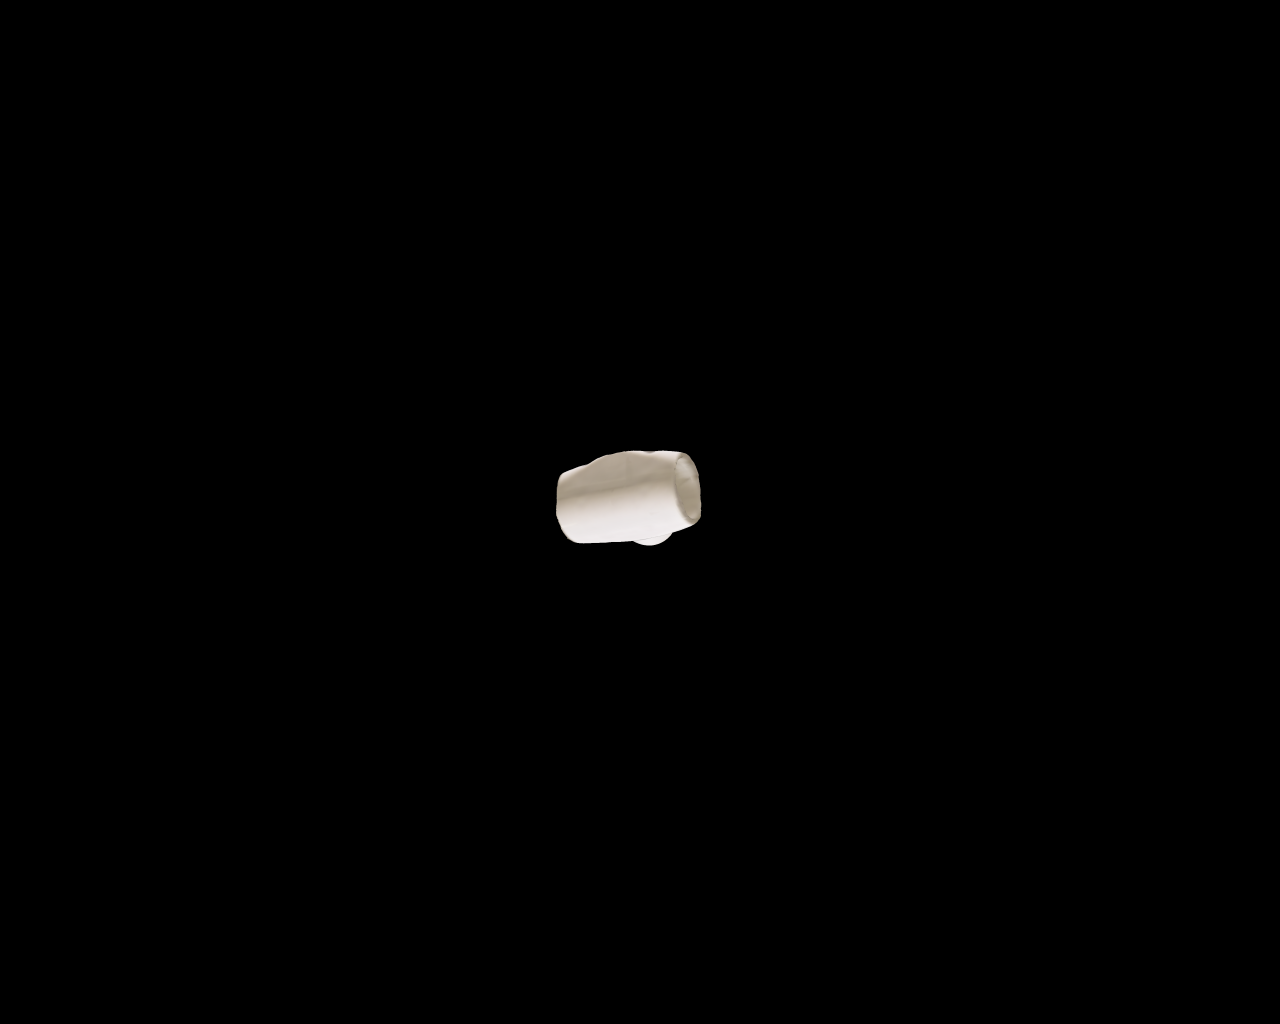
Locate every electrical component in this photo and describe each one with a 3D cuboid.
[{"bbox_3d":[0.001,-0.003,0.650,0.077,0.044,0.079,-9,-23,22],"label":"electrical component"}]
